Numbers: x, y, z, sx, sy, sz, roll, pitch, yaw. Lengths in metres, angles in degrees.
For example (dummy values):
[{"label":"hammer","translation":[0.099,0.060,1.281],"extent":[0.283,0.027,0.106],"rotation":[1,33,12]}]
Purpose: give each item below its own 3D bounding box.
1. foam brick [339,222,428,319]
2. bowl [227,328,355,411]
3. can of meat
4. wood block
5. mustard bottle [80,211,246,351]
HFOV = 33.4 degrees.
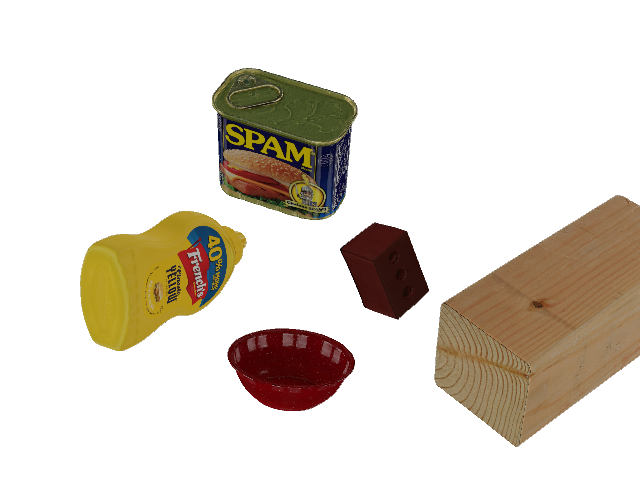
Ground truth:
[{"label":"foam brick","translation":[0.066,0.030,1.080],"extent":[0.053,0.078,0.051],"rotation":[-39,32,-25]},{"label":"bowl","translation":[-0.038,0.170,1.355],"extent":[0.162,0.055,0.162],"rotation":[4,21,-2]},{"label":"can of meat","translation":[-0.027,-0.069,0.787],"extent":[0.102,0.084,0.057],"rotation":[18,48,14]},{"label":"wood block","translation":[0.196,0.057,0.837],"extent":[0.205,0.090,0.091],"rotation":[-28,46,-29]},{"label":"mustard bottle","translation":[-0.132,0.025,0.971],"extent":[0.058,0.096,0.191],"rotation":[12,22,31]}]
